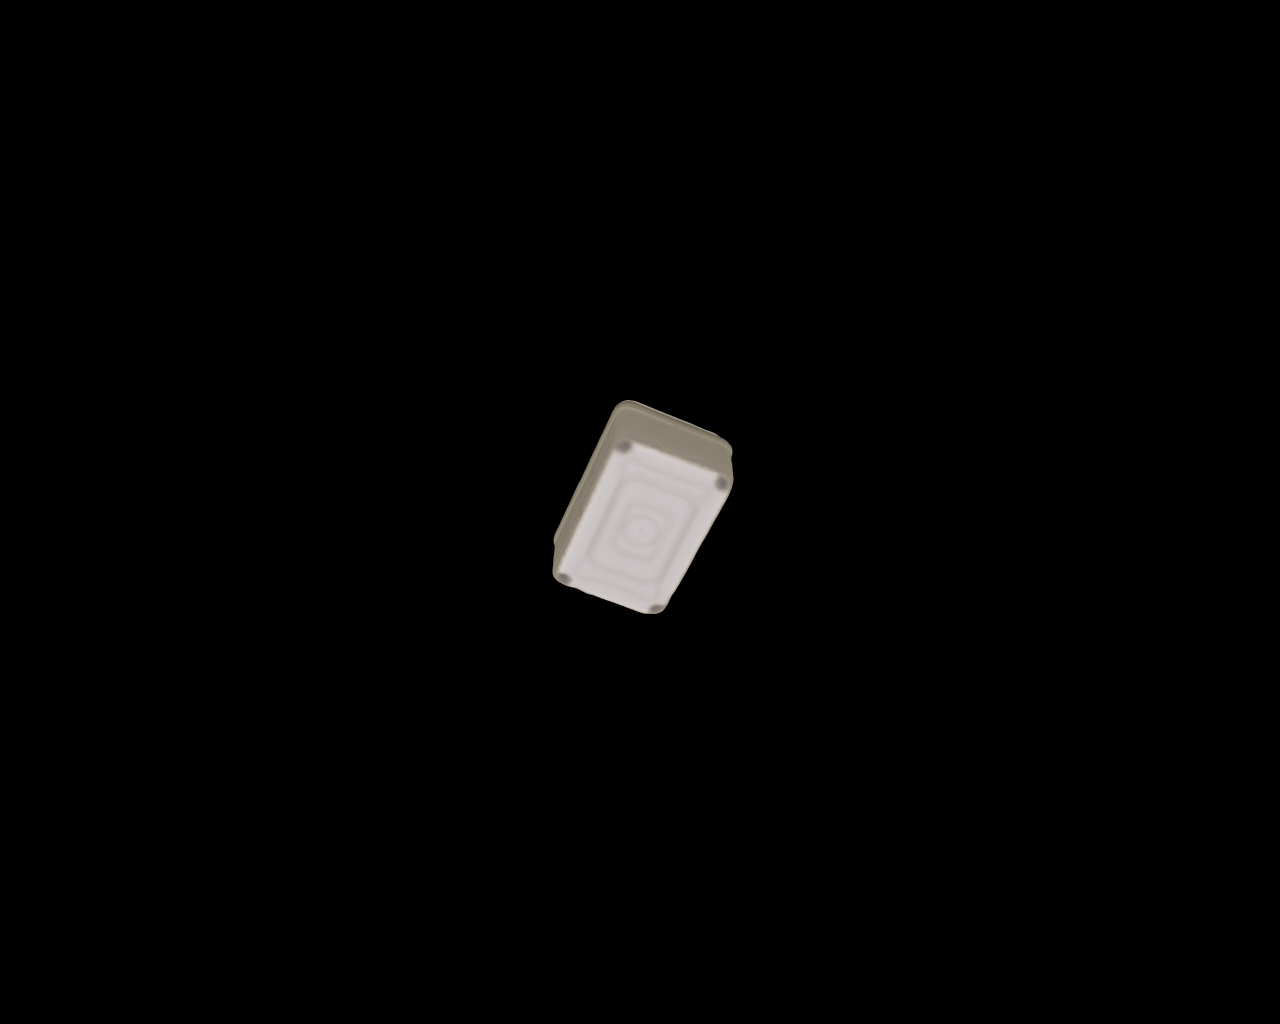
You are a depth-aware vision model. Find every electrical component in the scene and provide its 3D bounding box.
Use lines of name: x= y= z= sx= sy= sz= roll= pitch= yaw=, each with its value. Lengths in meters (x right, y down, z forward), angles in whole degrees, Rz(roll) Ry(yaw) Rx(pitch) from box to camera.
electrical component: x=0.001 y=-0.003 z=0.650 sx=0.078 sy=0.113 sz=0.057 roll=21 pitch=28 yaw=-12
